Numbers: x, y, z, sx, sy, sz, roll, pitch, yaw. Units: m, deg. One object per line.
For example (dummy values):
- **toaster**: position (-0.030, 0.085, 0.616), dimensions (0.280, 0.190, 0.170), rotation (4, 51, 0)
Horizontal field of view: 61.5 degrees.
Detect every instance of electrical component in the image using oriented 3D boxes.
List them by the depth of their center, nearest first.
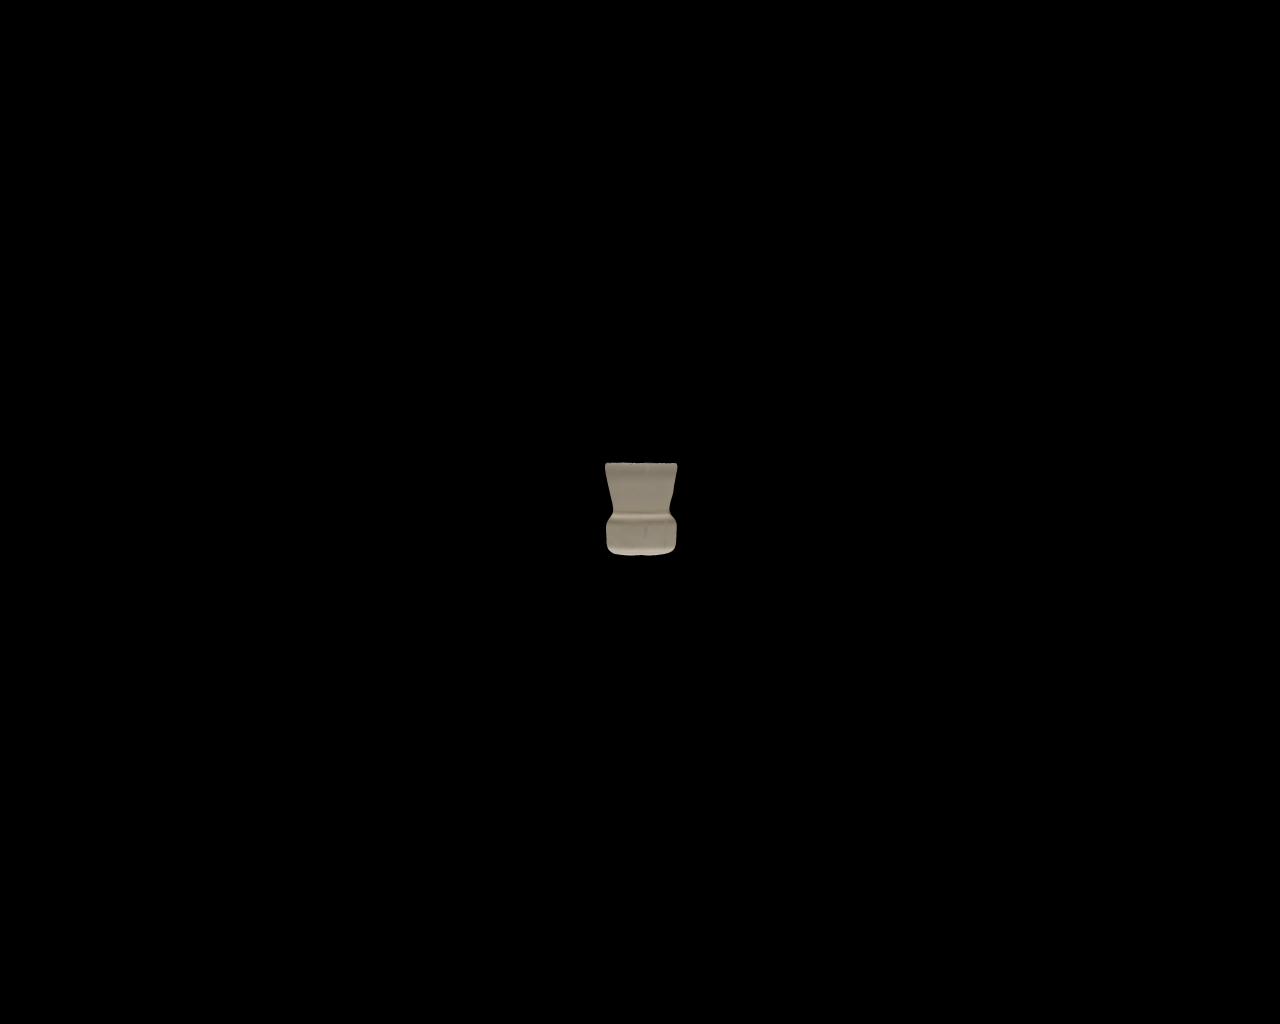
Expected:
- **electrical component**: position (0.001, -0.003, 0.650), dimensions (0.045, 0.055, 0.045), rotation (0, 2, 0)
